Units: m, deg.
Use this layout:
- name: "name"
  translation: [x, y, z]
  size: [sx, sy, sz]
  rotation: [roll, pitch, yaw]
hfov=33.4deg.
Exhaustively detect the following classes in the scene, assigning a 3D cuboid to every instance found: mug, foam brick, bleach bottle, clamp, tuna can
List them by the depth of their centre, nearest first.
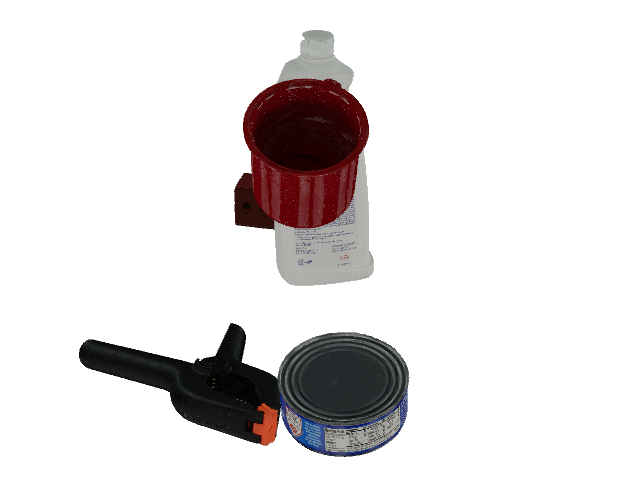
- name: "tuna can"
  translation: [0.015, 0.101, 0.704]
  size: [0.086, 0.034, 0.086]
  rotation: [-2, 36, 1]
- name: "mug"
  translation: [-0.009, -0.072, 0.823]
  size: [0.093, 0.117, 0.081]
  rotation: [15, -32, 7]
- name: "clamp"
  translation: [-0.089, 0.118, 0.924]
  size: [0.164, 0.036, 0.210]
  rotation: [-8, 20, -40]
- name: "bleach bottle"
  translation: [0.004, -0.080, 1.041]
  size: [0.102, 0.251, 0.068]
  rotation: [-6, 29, -13]
- name: "foam brick"
  translation: [-0.066, -0.049, 1.348]
  size: [0.078, 0.053, 0.051]
  rotation: [6, 28, 9]
